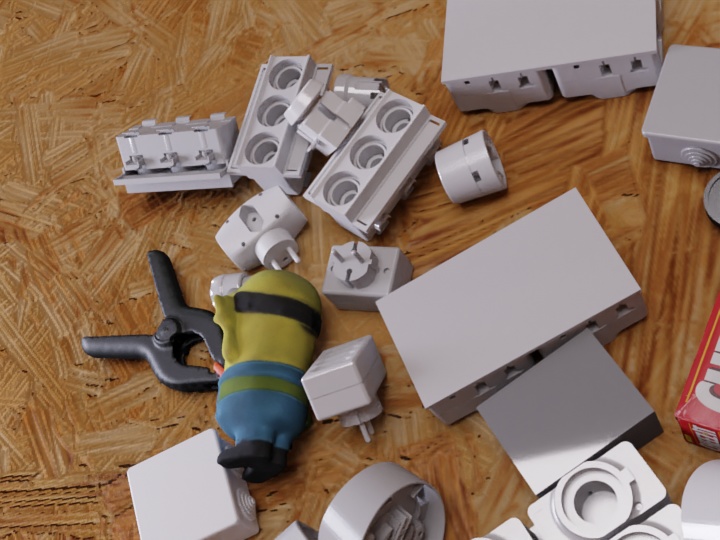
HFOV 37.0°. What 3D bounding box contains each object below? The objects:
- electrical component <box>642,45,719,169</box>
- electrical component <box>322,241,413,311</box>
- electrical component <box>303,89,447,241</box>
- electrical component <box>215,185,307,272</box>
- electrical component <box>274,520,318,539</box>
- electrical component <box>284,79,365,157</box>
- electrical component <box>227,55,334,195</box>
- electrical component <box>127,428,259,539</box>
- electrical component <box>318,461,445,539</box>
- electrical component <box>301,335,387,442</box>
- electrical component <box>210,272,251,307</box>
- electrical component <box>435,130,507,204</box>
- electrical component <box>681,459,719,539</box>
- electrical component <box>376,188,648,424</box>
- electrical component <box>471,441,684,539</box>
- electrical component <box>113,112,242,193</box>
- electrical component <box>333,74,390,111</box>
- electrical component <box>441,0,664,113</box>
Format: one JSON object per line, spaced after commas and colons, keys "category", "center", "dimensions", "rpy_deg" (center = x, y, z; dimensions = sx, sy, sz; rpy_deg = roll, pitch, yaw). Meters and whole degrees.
{"category": "electrical component", "center": [0.289, -0.131, 0.881], "dimensions": [0.100, 0.048, 0.099], "rpy_deg": [13, 71, 28]}
{"category": "electrical component", "center": [0.000, 0.000, 0.928], "dimensions": [0.066, 0.076, 0.047], "rpy_deg": [3, 67, 25]}
{"category": "electrical component", "center": [0.018, -0.092, 0.974], "dimensions": [0.079, 0.063, 0.121], "rpy_deg": [31, 81, 33]}
{"category": "electrical component", "center": [-0.083, -0.027, 0.998], "dimensions": [0.077, 0.043, 0.079], "rpy_deg": [-39, 57, 2]}
{"category": "electrical component", "center": [-0.039, 0.251, 0.834], "dimensions": [0.059, 0.053, 0.095], "rpy_deg": [-42, 56, 0]}
{"category": "electrical component", "center": [-0.035, -0.141, 0.980], "dimensions": [0.055, 0.048, 0.066], "rpy_deg": [38, 75, -9]}
{"category": "electrical component", "center": [-0.071, -0.138, 1.036], "dimensions": [0.079, 0.063, 0.121], "rpy_deg": [5, 68, 26]}
{"category": "electrical component", "center": [-0.140, 0.196, 0.910], "dimensions": [0.100, 0.048, 0.099], "rpy_deg": [-27, 58, 10]}
{"category": "electrical component", "center": [0.019, 0.198, 0.811], "dimensions": [0.064, 0.099, 0.099], "rpy_deg": [34, 82, 39]}
{"category": "electrical component", "center": [-0.005, 0.105, 0.886], "dimensions": [0.047, 0.083, 0.075], "rpy_deg": [-20, 97, 14]}
{"category": "electrical component", "center": [-0.105, 0.019, 0.991], "dimensions": [0.061, 0.035, 0.035], "rpy_deg": [-7, 63, 18]}
{"category": "electrical component", "center": [0.097, -0.089, 0.943], "dimensions": [0.047, 0.055, 0.055], "rpy_deg": [-21, 59, 17]}
{"category": "electrical component", "center": [0.263, 0.174, 0.709], "dimensions": [0.064, 0.099, 0.099], "rpy_deg": [-24, 44, 65]}
{"category": "electrical component", "center": [0.122, 0.033, 0.867], "dimensions": [0.186, 0.060, 0.105], "rpy_deg": [-30, 57, 8]}
{"category": "electrical component", "center": [0.147, 0.219, 0.764], "dimensions": [0.186, 0.060, 0.105], "rpy_deg": [-36, 56, 4]}
{"category": "electrical component", "center": [-0.176, -0.116, 1.064], "dimensions": [0.121, 0.063, 0.078], "rpy_deg": [-1, 24, 23]}
{"category": "electrical component", "center": [0.002, -0.168, 1.034], "dimensions": [0.046, 0.040, 0.040], "rpy_deg": [5, 67, 19]}
{"category": "electrical component", "center": [0.174, -0.209, 0.964], "dimensions": [0.186, 0.060, 0.105], "rpy_deg": [-4, 64, 22]}
